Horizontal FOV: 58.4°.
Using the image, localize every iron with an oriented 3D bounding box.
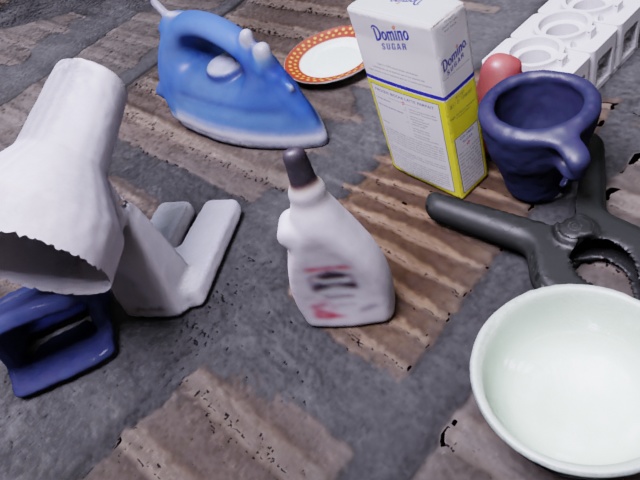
[{"bbox_3d":[-0.101,-0.199,0.661,0.257,0.142,0.119,26,61,37],"label":"iron"}]

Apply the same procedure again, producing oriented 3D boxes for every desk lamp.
[{"bbox_3d":[-0.177,-0.023,0.473,0.117,0.214,0.203,-1,49,20],"label":"desk lamp"}]

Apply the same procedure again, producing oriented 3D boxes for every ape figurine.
[{"bbox_3d":[0.170,-0.130,0.531,0.076,0.092,0.077,-20,45,2],"label":"ape figurine"}]

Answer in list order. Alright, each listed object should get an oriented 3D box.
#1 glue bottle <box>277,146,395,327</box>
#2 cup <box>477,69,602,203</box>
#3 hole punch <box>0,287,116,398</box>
[{"bbox_3d":[0.004,0.001,0.412,0.078,0.173,0.037,-9,46,12],"label":"glue bottle"},{"bbox_3d":[0.184,-0.069,0.467,0.091,0.095,0.117,-19,45,3],"label":"cup"},{"bbox_3d":[-0.248,0.066,0.503,0.108,0.091,0.101,-25,45,-3],"label":"hole punch"}]
